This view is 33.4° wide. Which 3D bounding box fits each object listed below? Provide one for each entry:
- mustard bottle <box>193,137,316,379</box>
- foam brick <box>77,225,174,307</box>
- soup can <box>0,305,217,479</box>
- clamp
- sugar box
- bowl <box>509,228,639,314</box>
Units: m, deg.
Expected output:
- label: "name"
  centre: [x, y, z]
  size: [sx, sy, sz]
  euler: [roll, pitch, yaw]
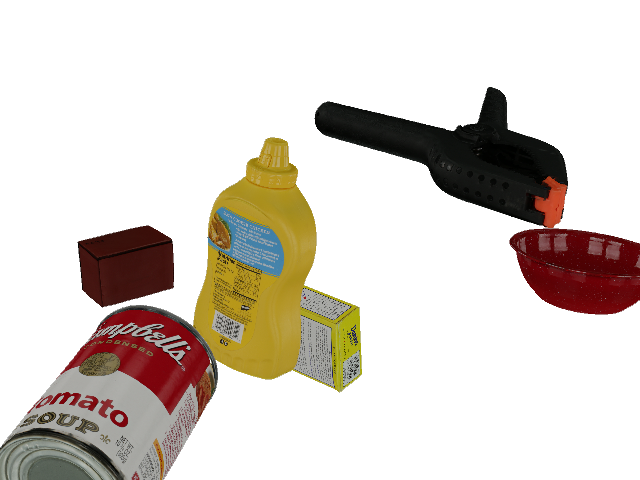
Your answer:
- label: "mustard bottle"
  centre: [-0.050, 0.010, 0.866]
  size: [0.096, 0.192, 0.058]
  euler: [25, 26, 33]
- label: "foam brick"
  centre: [-0.186, 0.023, 1.024]
  size: [0.078, 0.051, 0.053]
  euler: [-15, 25, -30]
- label: "soup can"
  centre: [-0.098, 0.085, 0.497]
  size: [0.069, 0.068, 0.102]
  euler: [0, 28, 18]
- label: "clamp"
  centre: [0.097, -0.064, 0.758]
  size: [0.164, 0.036, 0.210]
  euler: [-6, 28, -17]
- label: "sugar box"
  centre: [-0.037, 0.089, 1.158]
  size: [0.176, 0.093, 0.048]
  euler: [23, 39, 35]
- label: "bowl"
  centre: [0.273, 0.035, 1.101]
  size: [0.162, 0.055, 0.162]
  euler: [5, 17, -2]
